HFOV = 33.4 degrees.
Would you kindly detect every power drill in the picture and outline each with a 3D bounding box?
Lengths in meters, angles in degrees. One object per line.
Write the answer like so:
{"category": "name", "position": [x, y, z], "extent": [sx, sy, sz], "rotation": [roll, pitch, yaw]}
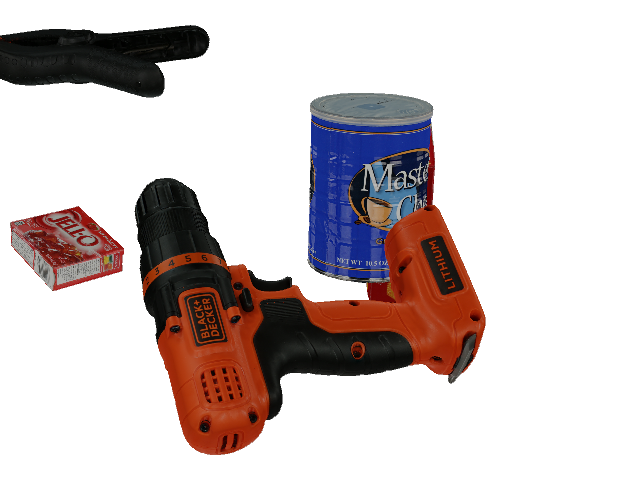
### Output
{"category": "power drill", "position": [-0.011, 0.029, 0.636], "extent": [0.187, 0.184, 0.057], "rotation": [-9, -34, -15]}

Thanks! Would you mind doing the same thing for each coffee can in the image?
{"category": "coffee can", "position": [0.041, -0.047, 0.910], "extent": [0.103, 0.140, 0.103], "rotation": [1, 19, -1]}

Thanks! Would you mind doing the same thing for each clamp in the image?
{"category": "clamp", "position": [-0.170, -0.140, 0.801], "extent": [0.172, 0.039, 0.120], "rotation": [10, 22, 18]}

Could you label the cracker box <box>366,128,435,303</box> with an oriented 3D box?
{"category": "cracker box", "position": [0.090, -0.044, 1.209], "extent": [0.072, 0.164, 0.213], "rotation": [2, 23, 4]}

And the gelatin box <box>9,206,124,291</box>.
{"category": "gelatin box", "position": [-0.238, 0.005, 0.998], "extent": [0.073, 0.030, 0.089], "rotation": [-16, 40, -37]}
